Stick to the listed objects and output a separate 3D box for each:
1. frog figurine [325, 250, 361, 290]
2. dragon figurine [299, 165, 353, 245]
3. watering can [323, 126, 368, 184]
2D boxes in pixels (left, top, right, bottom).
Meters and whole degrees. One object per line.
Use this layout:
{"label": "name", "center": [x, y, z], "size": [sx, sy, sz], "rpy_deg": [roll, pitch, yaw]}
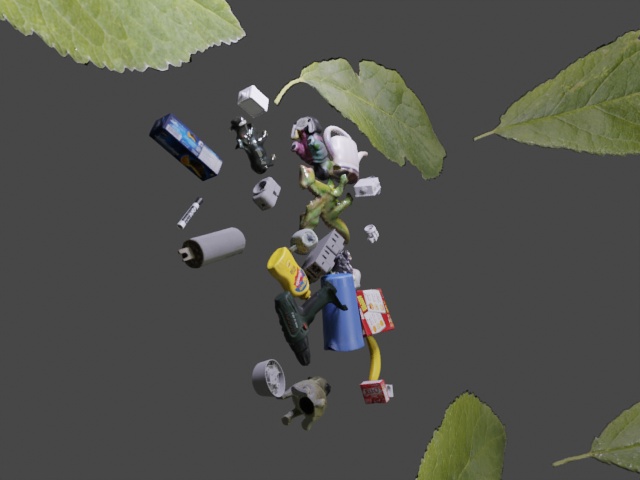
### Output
{"label": "frog figurine", "center": [0.081, 0.125, 1.824], "size": [0.139, 0.123, 0.156], "rpy_deg": [54, -9, 25]}
{"label": "dragon figurine", "center": [0.006, -0.091, 1.812], "size": [0.246, 0.123, 0.402], "rpy_deg": [-38, 129, -33]}
{"label": "watering can", "center": [0.117, -0.326, 2.078], "size": [0.345, 0.103, 0.228], "rpy_deg": [21, 59, -53]}
